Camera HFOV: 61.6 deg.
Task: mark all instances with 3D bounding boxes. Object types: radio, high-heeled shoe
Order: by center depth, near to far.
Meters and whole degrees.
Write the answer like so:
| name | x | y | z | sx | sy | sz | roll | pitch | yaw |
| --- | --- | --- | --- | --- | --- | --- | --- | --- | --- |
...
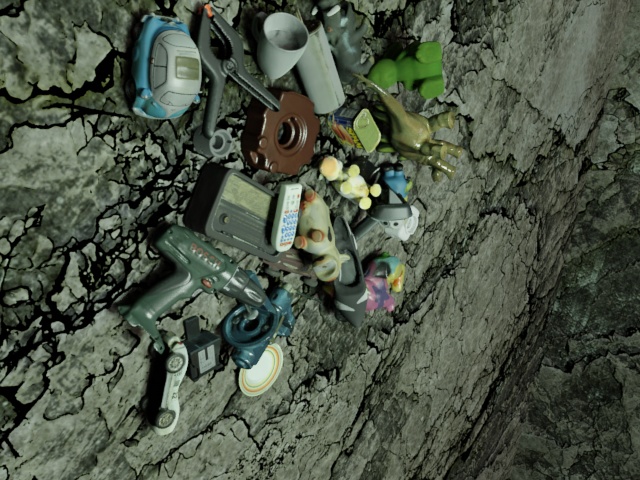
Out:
| name | x | y | z | sx | sy | sz | roll | pitch | yaw |
| --- | --- | --- | --- | --- | --- | --- | --- | --- | --- |
| radio | -0.145 | -0.046 | 1.045 | 0.229 | 0.073 | 0.131 | 28 | 84 | -50 |
| high-heeled shoe | 0.066 | 0.066 | 1.242 | 0.086 | 0.249 | 0.145 | -10 | 143 | -10 |

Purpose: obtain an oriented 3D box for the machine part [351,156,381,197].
| name | x | y | z | sx | sy | sz | roll | pitch | yaw |
| --- | --- | --- | --- | --- | --- | --- | --- | --- | --- |
| machine part | 0.112 | -0.159 | 1.308 | 0.084 | 0.039 | 0.138 | -58 | 152 | -7 |

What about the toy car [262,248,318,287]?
| name | x | y | z | sx | sy | sz | roll | pitch | yaw |
| --- | --- | --- | --- | --- | --- | --- | --- | --- | --- |
| toy car | -0.050 | 0.050 | 1.214 | 0.202 | 0.053 | 0.089 | 20 | 94 | -52 |

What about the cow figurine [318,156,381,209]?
| name | x | y | z | sx | sy | sz | roll | pitch | yaw |
| --- | --- | --- | --- | --- | --- | --- | --- | --- | --- |
| cow figurine | 0.052 | -0.141 | 1.225 | 0.167 | 0.098 | 0.068 | 35 | 87 | -32 |

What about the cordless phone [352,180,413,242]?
| name | x | y | z | sx | sy | sz | roll | pitch | yaw |
| --- | --- | --- | --- | --- | --- | --- | --- | --- | --- |
| cordless phone | 0.126 | -0.045 | 1.288 | 0.088 | 0.147 | 0.184 | 43 | 101 | -13 |

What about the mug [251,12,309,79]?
| name | x | y | z | sx | sy | sz | roll | pitch | yaw |
| --- | --- | --- | --- | --- | --- | --- | --- | --- | --- |
| mug | -0.084 | -0.348 | 0.969 | 0.081 | 0.109 | 0.107 | -51 | -179 | -27 |

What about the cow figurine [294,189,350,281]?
| name | x | y | z | sx | sy | sz | roll | pitch | yaw |
| --- | --- | --- | --- | --- | --- | --- | --- | --- | --- |
| cow figurine | -0.002 | -0.004 | 1.168 | 0.127 | 0.085 | 0.195 | 18 | 55 | -61 |

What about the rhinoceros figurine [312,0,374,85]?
| name | x | y | z | sx | sy | sz | roll | pitch | yaw |
| --- | --- | --- | --- | --- | --- | --- | --- | --- | --- |
| rhinoceros figurine | 0.043 | -0.414 | 1.105 | 0.112 | 0.073 | 0.190 | -39 | 135 | -17 |

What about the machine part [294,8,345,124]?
| name | x | y | z | sx | sy | sz | roll | pitch | yaw |
| --- | --- | --- | --- | --- | --- | --- | --- | --- | --- |
| machine part | -0.008 | -0.341 | 1.069 | 0.079 | 0.079 | 0.242 | -48 | 136 | -24 |

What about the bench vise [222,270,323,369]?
| name | x | y | z | sx | sy | sz | roll | pitch | yaw |
| --- | --- | --- | --- | --- | --- | --- | --- | --- | --- |
| bench vise | -0.126 | 0.141 | 1.119 | 0.223 | 0.129 | 0.240 | -47 | 140 | -28 |

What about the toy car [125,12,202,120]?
| name | x | y | z | sx | sy | sz | roll | pitch | yaw |
| --- | --- | --- | --- | --- | --- | --- | --- | --- | --- |
| toy car | -0.229 | -0.263 | 0.834 | 0.109 | 0.103 | 0.161 | -8 | 114 | -48 |

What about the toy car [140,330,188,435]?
| name | x | y | z | sx | sy | sz | roll | pitch | yaw |
| --- | --- | --- | --- | --- | --- | --- | --- | --- | --- |
| toy car | -0.293 | 0.269 | 1.017 | 0.056 | 0.074 | 0.201 | 2 | 105 | -45 |

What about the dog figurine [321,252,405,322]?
| name | x | y | z | sx | sy | sz | roll | pitch | yaw |
| --- | --- | --- | --- | --- | --- | --- | --- | --- | --- |
| dog figurine | 0.109 | 0.118 | 1.383 | 0.219 | 0.109 | 0.191 | 9 | 100 | -47 |

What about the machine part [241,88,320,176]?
| name | x | y | z | sx | sy | sz | roll | pitch | yaw |
| --- | --- | --- | --- | --- | --- | --- | --- | --- | --- |
| machine part | -0.074 | -0.212 | 1.068 | 0.179 | 0.056 | 0.179 | -23 | 122 | -42 |

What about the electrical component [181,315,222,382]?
| name | x | y | z | sx | sy | sz | roll | pitch | yaw |
| --- | --- | --- | --- | --- | --- | --- | --- | --- | --- |
| electrical component | -0.240 | 0.213 | 1.073 | 0.075 | 0.048 | 0.119 | -20 | 122 | -43 |

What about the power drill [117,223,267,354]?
| name | x | y | z | sx | sy | sz | roll | pitch | yaw |
| --- | --- | --- | --- | --- | --- | --- | --- | --- | --- |
| power drill | -0.234 | 0.101 | 0.954 | 0.207 | 0.086 | 0.232 | -45 | 108 | -8 |

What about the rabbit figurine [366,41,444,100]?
| name | x | y | z | sx | sy | sz | roll | pitch | yaw |
| --- | --- | --- | --- | --- | --- | --- | --- | --- | --- |
| rabbit figurine | 0.186 | -0.397 | 1.223 | 0.159 | 0.170 | 0.121 | -89 | 168 | -52 |

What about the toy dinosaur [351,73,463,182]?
| name | x | y | z | sx | sy | sz | roll | pitch | yaw |
| --- | --- | --- | --- | --- | --- | --- | --- | --- | --- |
| toy dinosaur | 0.211 | -0.246 | 1.254 | 0.470 | 0.199 | 0.105 | 43 | 63 | -59 |

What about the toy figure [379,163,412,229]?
| name | x | y | z | sx | sy | sz | roll | pitch | yaw |
| --- | --- | --- | --- | --- | --- | --- | --- | --- | --- |
| toy figure | 0.194 | -0.112 | 1.392 | 0.089 | 0.082 | 0.179 | -29 | 125 | -45 |
